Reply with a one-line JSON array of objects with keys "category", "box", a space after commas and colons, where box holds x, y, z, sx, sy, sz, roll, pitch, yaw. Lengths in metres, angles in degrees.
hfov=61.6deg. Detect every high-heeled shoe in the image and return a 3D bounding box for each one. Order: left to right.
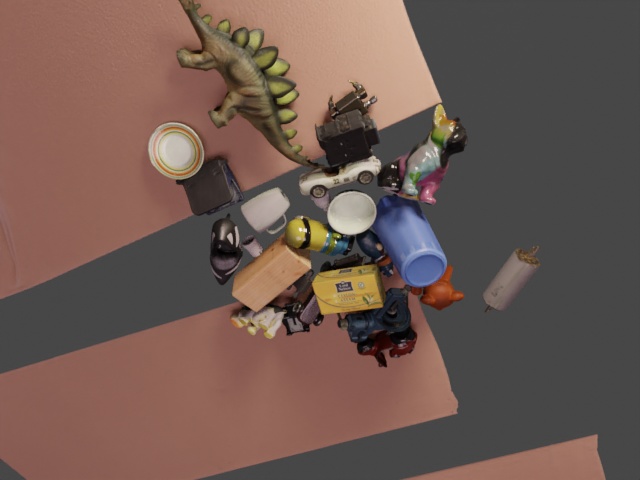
[{"category": "high-heeled shoe", "box": [-0.243, 0.046, 1.355, 0.086, 0.145, 0.248, 5, 122, -5]}]

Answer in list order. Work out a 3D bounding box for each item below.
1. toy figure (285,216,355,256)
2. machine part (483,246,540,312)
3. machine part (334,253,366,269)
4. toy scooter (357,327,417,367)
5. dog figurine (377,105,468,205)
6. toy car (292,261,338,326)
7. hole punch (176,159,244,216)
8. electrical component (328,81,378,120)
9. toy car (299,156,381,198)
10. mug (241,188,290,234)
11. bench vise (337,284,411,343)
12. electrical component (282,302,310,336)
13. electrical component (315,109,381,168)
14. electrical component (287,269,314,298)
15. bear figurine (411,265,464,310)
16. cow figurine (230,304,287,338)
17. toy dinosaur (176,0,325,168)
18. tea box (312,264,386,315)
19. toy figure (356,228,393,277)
[{"category": "toy figure", "box": [-0.001, -0.007, 1.364, 0.180, 0.089, 0.082, 21, 114, -16]}, {"category": "machine part", "box": [0.522, 0.110, 1.473, 0.079, 0.079, 0.243, 19, 121, -15]}, {"category": "machine part", "box": [0.100, 0.081, 1.433, 0.084, 0.039, 0.138, -23, 139, 19]}, {"category": "toy scooter", "box": [0.208, 0.326, 1.605, 0.184, 0.075, 0.135, -16, 128, 8]}, {"category": "dog figurine", "box": [0.242, -0.199, 1.243, 0.108, 0.192, 0.219, 23, 91, -37]}, {"category": "toy car", "box": [0.005, 0.144, 1.473, 0.089, 0.053, 0.202, 31, 97, -19]}, {"category": "hole punch", "box": [-0.255, -0.123, 1.286, 0.142, 0.092, 0.115, -21, 83, 15]}, {"category": "electrical component", "box": [0.068, -0.306, 1.198, 0.102, 0.045, 0.078, -37, 147, 23]}, {"category": "toy car", "box": [0.046, -0.154, 1.277, 0.202, 0.074, 0.056, -16, 124, 8]}, {"category": "mug", "box": [-0.122, -0.069, 1.324, 0.107, 0.081, 0.109, -36, 114, 10]}, {"category": "bench vise", "box": [0.167, 0.193, 1.475, 0.224, 0.129, 0.240, 10, 141, -18]}, {"category": "electrical component", "box": [-0.075, 0.215, 1.533, 0.075, 0.048, 0.119, -13, 123, 6]}, {"category": "electrical component", "box": [0.066, -0.229, 1.215, 0.134, 0.058, 0.114, -17, 150, 11]}, {"category": "electrical component", "box": [-0.054, 0.109, 1.457, 0.021, 0.063, 0.094, 14, 116, -50]}, {"category": "bear figurine", "box": [0.304, 0.129, 1.405, 0.120, 0.196, 0.131, -12, 125, 2]}, {"category": "cow figurine", "box": [-0.175, 0.211, 1.499, 0.168, 0.098, 0.068, 5, 134, 39]}, {"category": "toy dinosaur", "box": [-0.149, -0.315, 1.147, 0.199, 0.105, 0.470, -25, 126, 9]}, {"category": "tea box", "box": [0.076, 0.128, 1.384, 0.170, 0.068, 0.098, -11, 110, 21]}, {"category": "toy figure", "box": [0.153, 0.036, 1.416, 0.058, 0.064, 0.154, -39, 118, 1]}]
